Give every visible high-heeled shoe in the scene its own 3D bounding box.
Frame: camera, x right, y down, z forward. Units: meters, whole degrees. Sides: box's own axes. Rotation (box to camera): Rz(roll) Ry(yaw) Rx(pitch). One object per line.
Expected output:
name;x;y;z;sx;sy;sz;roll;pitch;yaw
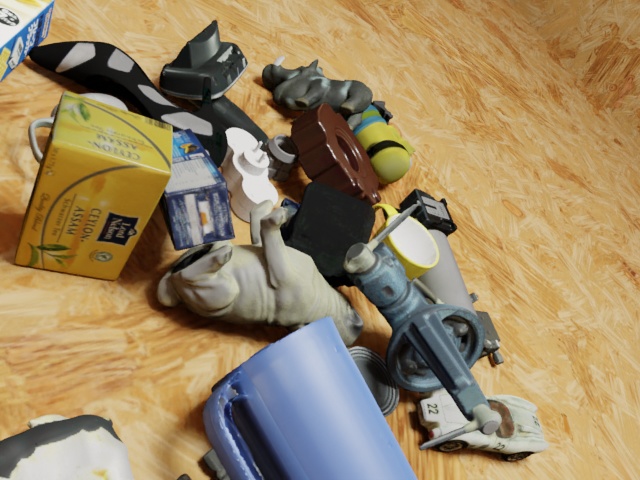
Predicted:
high-heeled shoe;-0.240;-0.158;0.680;0.249;0.086;0.145;7;80;-13

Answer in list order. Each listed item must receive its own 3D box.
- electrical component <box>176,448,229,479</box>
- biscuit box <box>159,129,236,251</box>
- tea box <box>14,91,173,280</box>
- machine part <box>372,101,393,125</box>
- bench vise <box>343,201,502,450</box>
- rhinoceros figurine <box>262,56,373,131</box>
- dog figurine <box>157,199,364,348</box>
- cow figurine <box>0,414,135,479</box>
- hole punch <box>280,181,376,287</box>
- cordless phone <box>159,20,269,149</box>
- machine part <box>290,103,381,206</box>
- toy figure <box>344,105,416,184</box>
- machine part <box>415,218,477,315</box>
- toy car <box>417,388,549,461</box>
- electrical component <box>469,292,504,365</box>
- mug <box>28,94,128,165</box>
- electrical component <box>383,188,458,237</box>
electrical component;-0.082;0.232;0.464;0.094;0.021;0.063;49;39;10
biscuit box;-0.145;-0.062;0.572;0.059;0.062;0.203;-14;29;-17
tea box;-0.209;-0.040;0.493;0.098;0.169;0.068;13;46;-29
machine part;0.087;-0.246;1.010;0.039;0.084;0.139;-20;58;-21
bench vise;0.116;0.103;0.588;0.223;0.129;0.241;62;0;-32
rhinoceros figurine;-0.008;-0.247;0.889;0.190;0.073;0.112;16;69;11
dog figurine;-0.059;0.074;0.588;0.190;0.172;0.121;61;1;-17
cow figurine;-0.219;0.172;0.371;0.167;0.068;0.098;1;48;-43
hole punch;-0.001;-0.002;0.711;0.142;0.092;0.116;24;71;-25
cordless phone;-0.134;-0.222;0.810;0.184;0.089;0.147;42;36;-18
machine part;0.027;-0.120;0.802;0.179;0.056;0.179;46;26;-31
toy figure;0.087;-0.173;0.930;0.089;0.082;0.180;-12;65;-47
machine part;0.172;0.072;0.778;0.079;0.079;0.243;13;46;-31
toy car;0.206;0.228;0.678;0.201;0.056;0.073;19;45;-27
electrical component;0.237;0.131;0.802;0.078;0.045;0.102;14;47;-29
mug;-0.250;-0.094;0.581;0.109;0.081;0.107;-4;66;-47
electrical component;0.166;-0.045;0.904;0.119;0.047;0.075;17;44;-30
